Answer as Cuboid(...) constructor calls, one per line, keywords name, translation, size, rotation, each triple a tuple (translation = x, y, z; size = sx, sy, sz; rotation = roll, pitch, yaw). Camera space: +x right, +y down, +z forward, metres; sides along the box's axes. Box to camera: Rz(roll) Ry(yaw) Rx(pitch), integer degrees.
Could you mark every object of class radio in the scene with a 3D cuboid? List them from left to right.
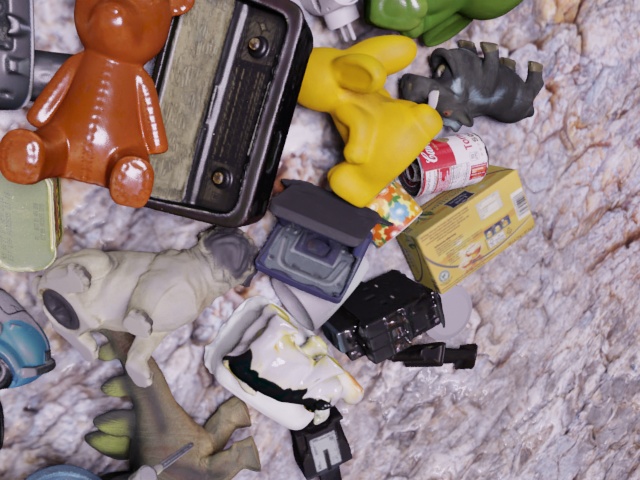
Cuboid(name="radio", translation=(-0.097, -0.130, 0.537), size=(0.131, 0.073, 0.229), rotation=(18, 99, 6))

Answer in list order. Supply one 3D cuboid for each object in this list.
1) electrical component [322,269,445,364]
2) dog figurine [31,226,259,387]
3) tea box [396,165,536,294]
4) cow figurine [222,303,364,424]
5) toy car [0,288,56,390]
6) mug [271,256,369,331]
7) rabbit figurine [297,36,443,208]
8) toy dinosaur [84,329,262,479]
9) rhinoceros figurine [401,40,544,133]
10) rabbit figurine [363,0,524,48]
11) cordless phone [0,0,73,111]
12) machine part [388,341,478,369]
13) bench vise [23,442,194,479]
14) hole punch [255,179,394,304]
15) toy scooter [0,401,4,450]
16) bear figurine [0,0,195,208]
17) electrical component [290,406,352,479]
Cuboid(name="electrical component", translation=(0.071, 0.095, 0.675), size=(0.134, 0.115, 0.058), rotation=(-23, 110, -18))
Cuboid(name="dog figurine", translation=(-0.177, 0.034, 0.573), size=(0.172, 0.190, 0.121), rotation=(32, 131, 6))
Cuboid(name="tea box", translation=(0.194, -0.017, 0.722), size=(0.170, 0.068, 0.098), rotation=(-31, 113, -11))
Cuboid(name="cow figurine", translation=(-0.026, 0.155, 0.607), size=(0.098, 0.068, 0.167), rotation=(-46, 114, -3))
Cuboid(name="toy car", translation=(-0.342, 0.092, 0.515), size=(0.162, 0.109, 0.103), rotation=(2, 81, -12))
Cuboid(name="mug", translation=(-0.002, 0.038, 0.657), size=(0.107, 0.080, 0.109), rotation=(-35, 80, -21))
Cuboid(name="rabbit figurine", translation=(0.035, -0.143, 0.580), size=(0.173, 0.162, 0.122), rotation=(43, 57, 0))
Cuboid(name="toy dinosaur", translation=(-0.168, 0.269, 0.629), size=(0.199, 0.105, 0.470), rotation=(-16, 99, -14))
Cuboid(name="rhinoceros figurine", translation=(0.189, -0.191, 0.676), size=(0.190, 0.073, 0.112), rotation=(1, 114, -25))
Cuboid(name="rabbit figurine", translation=(0.134, -0.262, 0.576), size=(0.170, 0.159, 0.121), rotation=(4, 90, 0))
Cuboid(name="cordless phone", translation=(-0.258, -0.189, 0.489), size=(0.184, 0.089, 0.146), rotation=(-3, 107, -34))
Cuboid(name="machine part", translation=(0.169, 0.165, 0.764), size=(0.139, 0.084, 0.039), rotation=(10, 64, -36))
Cuboid(name="bench vise", translation=(-0.212, 0.294, 0.510), size=(0.223, 0.129, 0.240), rotation=(47, 112, 2))
Cuboid(name="hole punch", translation=(-0.001, -0.002, 0.599), size=(0.142, 0.116, 0.092), rotation=(21, 116, 11))
Cuboid(name="toy scooter", translation=(-0.390, 0.239, 0.543), size=(0.135, 0.075, 0.183), rotation=(-6, 111, -20))
Cuboid(name="bear figurine", translation=(-0.177, -0.140, 0.453), size=(0.120, 0.132, 0.195), rotation=(15, 103, -17))
Cuboid(name="electrical component", translation=(0.004, 0.289, 0.736), size=(0.075, 0.048, 0.119), rotation=(-22, 112, -16))
